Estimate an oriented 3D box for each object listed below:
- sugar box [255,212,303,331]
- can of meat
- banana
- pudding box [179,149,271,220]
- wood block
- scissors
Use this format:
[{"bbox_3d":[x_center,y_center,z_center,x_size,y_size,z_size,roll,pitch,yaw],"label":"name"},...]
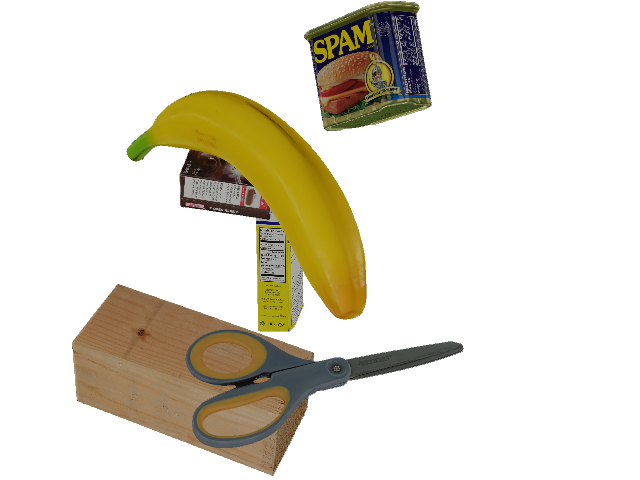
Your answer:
[{"bbox_3d":[-0.048,0.010,1.248,0.048,0.176,0.093,0,18,9],"label":"sugar box"},{"bbox_3d":[0.040,-0.142,0.884,0.057,0.084,0.102,-7,-3,-44],"label":"can of meat"},{"bbox_3d":[-0.033,-0.034,0.585,0.037,0.070,0.198,-3,30,-46],"label":"banana"},{"bbox_3d":[-0.083,-0.066,1.029,0.090,0.039,0.113,8,31,0],"label":"pudding box"},{"bbox_3d":[-0.120,0.130,1.012,0.206,0.090,0.090,19,44,12],"label":"wood block"},{"bbox_3d":[-0.006,0.081,0.748,0.201,0.096,0.016,-23,-31,-24],"label":"scissors"}]
